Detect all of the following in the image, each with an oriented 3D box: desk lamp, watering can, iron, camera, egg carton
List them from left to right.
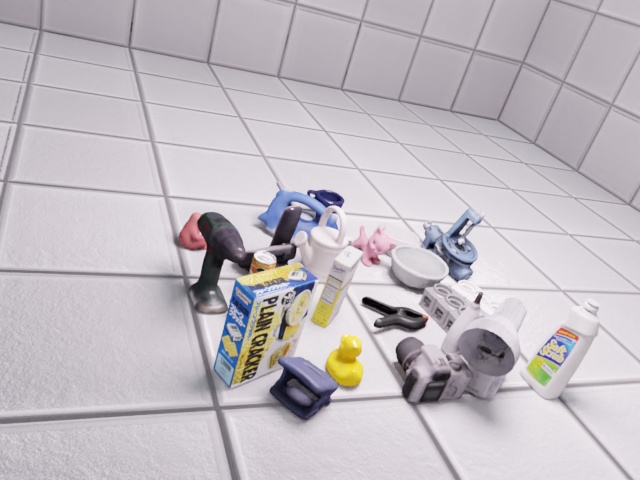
[{"bbox_3d":[-0.035,-0.062,1.609,0.258,0.141,0.119,22,28,8],"label":"iron"},{"bbox_3d":[0.015,0.006,1.455,0.100,0.194,0.173,31,30,24],"label":"watering can"},{"bbox_3d":[0.230,0.008,1.717,0.150,0.069,0.107,18,27,0],"label":"egg carton"},{"bbox_3d":[0.232,0.262,1.215,0.143,0.101,0.136,3,31,-26],"label":"camera"},{"bbox_3d":[0.365,0.233,1.227,0.117,0.213,0.204,29,29,22],"label":"desk lamp"}]

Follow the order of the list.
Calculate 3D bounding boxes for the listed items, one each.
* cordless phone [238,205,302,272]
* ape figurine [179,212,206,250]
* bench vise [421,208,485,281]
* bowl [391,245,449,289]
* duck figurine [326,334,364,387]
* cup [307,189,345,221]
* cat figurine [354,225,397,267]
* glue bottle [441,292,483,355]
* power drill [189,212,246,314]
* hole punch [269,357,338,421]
[{"bbox_3d":[-0.118,-0.005,1.405,0.148,0.185,0.093,-12,40,-44],"label":"cordless phone"},{"bbox_3d":[-0.311,-0.026,1.431,0.076,0.092,0.077,4,30,-25],"label":"ape figurine"},{"bbox_3d":[0.386,-0.012,1.685,0.206,0.220,0.122,31,30,23],"label":"bench vise"},{"bbox_3d":[0.267,0.086,1.590,0.167,0.075,0.167,14,27,-7],"label":"bowl"},{"bbox_3d":[0.060,0.239,1.171,0.078,0.086,0.104,8,29,-18],"label":"duck figurine"},{"bbox_3d":[0.007,-0.099,1.755,0.117,0.095,0.092,19,27,3],"label":"cup"},{"bbox_3d":[0.151,0.007,1.619,0.067,0.118,0.127,-9,38,-42],"label":"cat figurine"},{"bbox_3d":[0.343,0.192,1.333,0.078,0.173,0.037,-6,35,-38],"label":"glue bottle"},{"bbox_3d":[-0.219,0.049,1.220,0.076,0.208,0.229,2,31,-28],"label":"power drill"},{"bbox_3d":[-0.027,0.261,1.072,0.108,0.091,0.101,32,30,25],"label":"hole punch"}]
